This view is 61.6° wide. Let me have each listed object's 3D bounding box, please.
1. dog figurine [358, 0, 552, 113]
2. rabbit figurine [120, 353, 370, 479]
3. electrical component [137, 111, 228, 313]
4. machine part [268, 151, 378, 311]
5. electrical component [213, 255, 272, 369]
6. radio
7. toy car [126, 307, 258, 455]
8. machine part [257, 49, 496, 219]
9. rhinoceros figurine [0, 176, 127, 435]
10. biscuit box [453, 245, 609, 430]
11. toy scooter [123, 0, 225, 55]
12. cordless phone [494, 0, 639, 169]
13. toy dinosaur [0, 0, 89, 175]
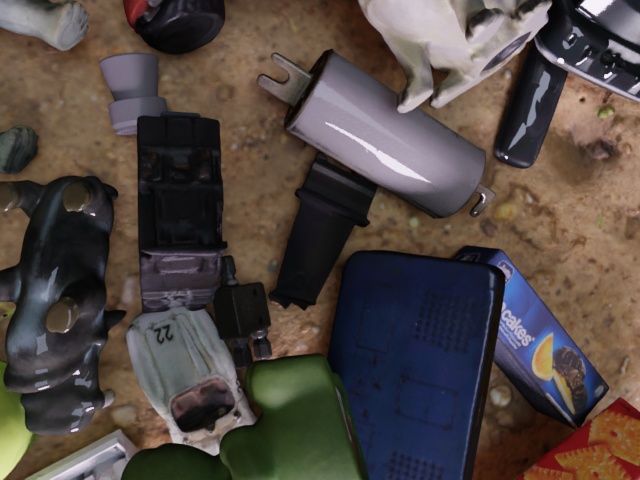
[{"bbox_3d":[0.077,-0.215,0.429,0.172,0.121,0.190,-21,76,-54],"label":"dog figurine"},{"bbox_3d":[-0.051,0.177,0.381,0.170,0.121,0.159,-18,70,2],"label":"rabbit figurine"},{"bbox_3d":[-0.105,-0.026,0.396,0.058,0.115,0.134,0,65,-19],"label":"electrical component"},{"bbox_3d":[-0.001,-0.001,0.481,0.084,0.039,0.139,28,84,-23],"label":"machine part"},{"bbox_3d":[-0.064,0.058,0.453,0.021,0.063,0.094,-14,86,20],"label":"electrical component"},{"bbox_3d":[0.073,0.124,0.463,0.131,0.073,0.229,10,89,24],"label":"radio"},{"bbox_3d":[-0.095,0.144,0.451,0.073,0.056,0.201,-24,100,-15],"label":"toy car"},{"bbox_3d":[0.058,-0.089,0.473,0.243,0.079,0.079,28,85,-16],"label":"machine part"},{"bbox_3d":[-0.191,0.044,0.393,0.073,0.112,0.190,0,81,-1],"label":"rhinoceros figurine"},{"bbox_3d":[0.200,0.096,0.537,0.059,0.063,0.202,-45,105,-11],"label":"biscuit box"},{"bbox_3d":[-0.088,-0.234,0.392,0.184,0.075,0.135,-27,86,29],"label":"toy scooter"},{"bbox_3d":[0.263,-0.150,0.544,0.146,0.089,0.184,16,100,-19],"label":"cordless phone"},{"bbox_3d":[-0.282,-0.132,0.349,0.192,0.131,0.404,26,90,-5],"label":"toy dinosaur"}]
